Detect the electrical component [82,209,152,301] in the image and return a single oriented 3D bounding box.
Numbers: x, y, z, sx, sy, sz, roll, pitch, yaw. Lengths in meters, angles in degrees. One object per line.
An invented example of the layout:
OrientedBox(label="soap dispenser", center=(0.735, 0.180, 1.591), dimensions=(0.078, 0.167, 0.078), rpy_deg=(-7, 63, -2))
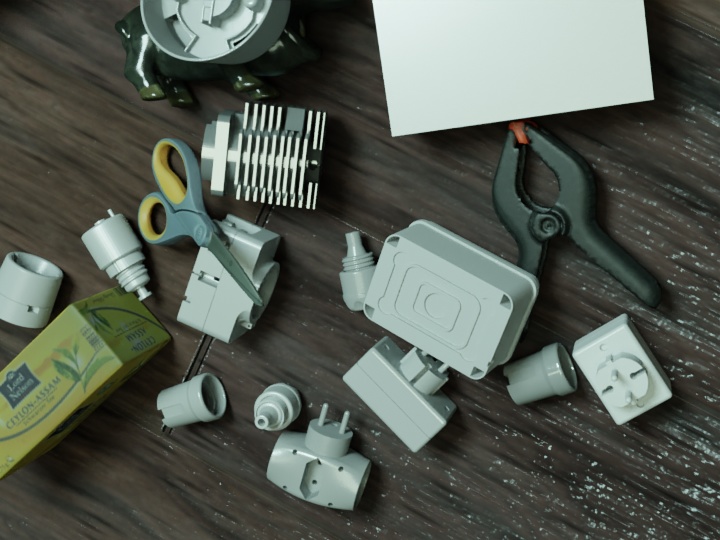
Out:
OrientedBox(label="electrical component", center=(-0.200, -0.010, 0.902), dimensions=(0.040, 0.040, 0.078), rpy_deg=(-31, 92, 17))

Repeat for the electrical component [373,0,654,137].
OrientedBox(label="electrical component", center=(0.112, -0.164, 0.784), dimensions=(0.186, 0.060, 0.105), rpy_deg=(-6, 99, 15))

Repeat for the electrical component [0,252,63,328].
OrientedBox(label="electrical component", center=(-0.287, 0.016, 0.922), dimensions=(0.055, 0.055, 0.047), rpy_deg=(27, 102, 8))

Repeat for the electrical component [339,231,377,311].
OrientedBox(label="electrical component", center=(0.000, 0.000, 0.857), dimensions=(0.035, 0.035, 0.061), rpy_deg=(-10, 96, 16))

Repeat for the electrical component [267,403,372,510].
OrientedBox(label="electrical component", center=(-0.029, 0.149, 0.887), dimensions=(0.077, 0.043, 0.079), rpy_deg=(18, 104, 10))

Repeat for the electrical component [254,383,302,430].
OrientedBox(label="electrical component", center=(-0.071, 0.115, 0.882), dimensions=(0.035, 0.061, 0.035), rpy_deg=(3, 101, 14))

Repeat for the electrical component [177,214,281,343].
OrientedBox(label="electrical component", center=(-0.102, 0.008, 0.876), dimensions=(0.056, 0.050, 0.089), rpy_deg=(23, 105, 9))

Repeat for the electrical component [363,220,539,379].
OrientedBox(label="electrical component", center=(0.070, 0.020, 0.814), dimensions=(0.113, 0.057, 0.078), rpy_deg=(29, 118, 21))

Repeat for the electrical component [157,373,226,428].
OrientedBox(label="electrical component", center=(-0.143, 0.112, 0.912), dimensions=(0.046, 0.040, 0.040), rpy_deg=(-18, 96, 22))

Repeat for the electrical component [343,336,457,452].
OrientedBox(label="electrical component", center=(0.045, 0.086, 0.856), dimensions=(0.083, 0.047, 0.075), rpy_deg=(45, 108, 5))

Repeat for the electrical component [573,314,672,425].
OrientedBox(label="electrical component", center=(0.195, 0.078, 0.801), dimensions=(0.047, 0.077, 0.065), rpy_deg=(-33, 91, 17))

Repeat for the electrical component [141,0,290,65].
OrientedBox(label="electrical component", center=(-0.100, -0.192, 0.760), dimensions=(0.099, 0.064, 0.099), rpy_deg=(1, 92, 17))

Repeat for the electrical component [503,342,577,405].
OrientedBox(label="electrical component", center=(0.140, 0.082, 0.835), dimensions=(0.046, 0.040, 0.040), rpy_deg=(-22, 94, 23))
